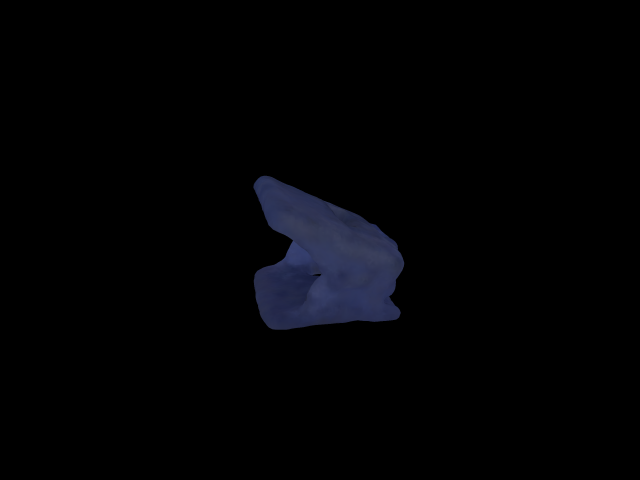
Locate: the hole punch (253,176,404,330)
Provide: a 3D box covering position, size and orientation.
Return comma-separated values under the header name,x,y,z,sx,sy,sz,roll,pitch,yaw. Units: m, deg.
name,x,y,z,sx,sy,sz,roll,pitch,yaw
hole punch,0.004,0.001,0.400,0.101,0.091,0.108,-4,19,-11
